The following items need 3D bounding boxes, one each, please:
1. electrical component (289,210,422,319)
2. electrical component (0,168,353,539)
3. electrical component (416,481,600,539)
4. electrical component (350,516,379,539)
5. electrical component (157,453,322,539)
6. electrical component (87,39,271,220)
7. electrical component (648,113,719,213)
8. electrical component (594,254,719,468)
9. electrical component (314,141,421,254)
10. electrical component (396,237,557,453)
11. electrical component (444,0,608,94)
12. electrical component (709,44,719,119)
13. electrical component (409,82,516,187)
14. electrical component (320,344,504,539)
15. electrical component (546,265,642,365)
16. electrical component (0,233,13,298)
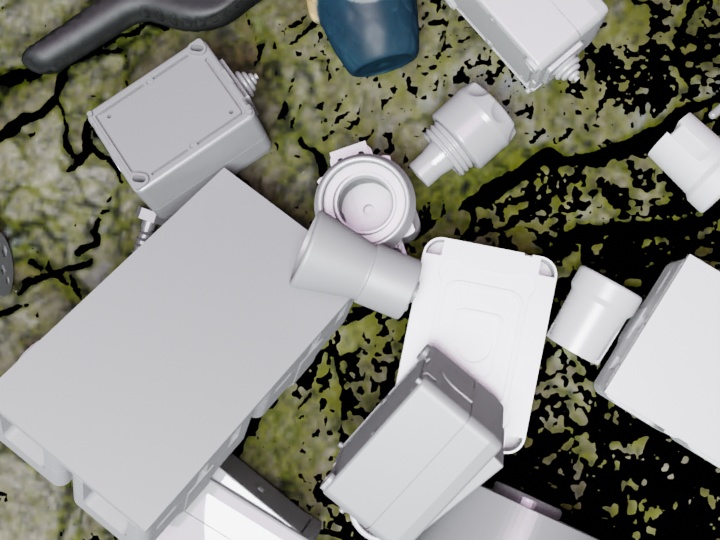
[{"bbox_3d":[0.000,0.000,0.579,0.065,0.044,0.044,22,89,-7],"label":"electrical component"},{"bbox_3d":[-0.096,0.047,0.590,0.105,0.060,0.186,37,60,8],"label":"electrical component"},{"bbox_3d":[0.080,0.153,0.591,0.099,0.099,0.064,24,83,6],"label":"electrical component"},{"bbox_3d":[0.015,0.133,0.620,0.040,0.046,0.040,0,86,5],"label":"electrical component"},{"bbox_3d":[-0.064,0.153,0.618,0.096,0.062,0.061,30,89,6],"label":"electrical component"},{"bbox_3d":[-0.098,-0.084,0.633,0.096,0.061,0.061,-34,72,-3],"label":"electrical component"},{"bbox_3d":[0.195,-0.063,0.621,0.040,0.040,0.046,-44,78,1],"label":"electrical component"},{"bbox_3d":[0.219,0.069,0.599,0.150,0.062,0.089,32,90,6],"label":"electrical component"},{"bbox_3d":[0.004,-0.036,0.626,0.058,0.057,0.078,-19,85,3],"label":"electrical component"},{"bbox_3d":[0.065,0.042,0.616,0.078,0.057,0.113,11,88,5],"label":"electrical component"},{"bbox_3d":[0.101,-0.151,0.622,0.061,0.062,0.096,-41,85,1],"label":"electrical component"},{"bbox_3d":[0.235,-0.105,0.614,0.079,0.044,0.077,-40,85,-6],"label":"electrical component"},{"bbox_3d":[0.057,-0.076,0.631,0.062,0.043,0.043,-42,84,3],"label":"electrical component"},{"bbox_3d":[0.027,0.098,0.556,0.061,0.061,0.096,40,105,-2],"label":"electrical component"},{"bbox_3d":[0.134,0.026,0.621,0.040,0.040,0.046,30,95,6],"label":"electrical component"},{"bbox_3d":[-0.245,-0.001,0.650,0.055,0.045,0.045,-7,86,4],"label":"electrical component"}]
